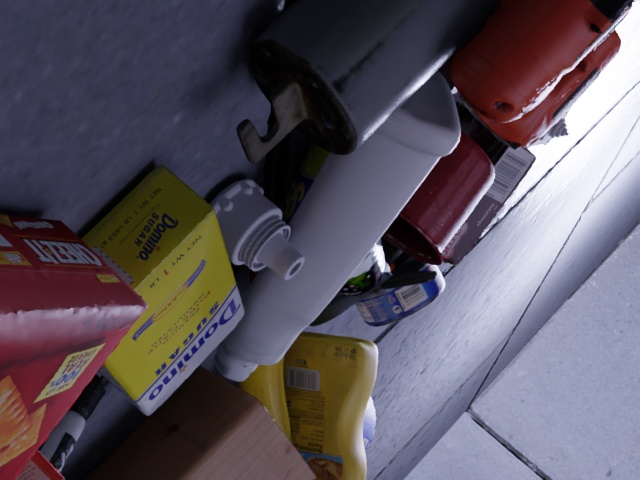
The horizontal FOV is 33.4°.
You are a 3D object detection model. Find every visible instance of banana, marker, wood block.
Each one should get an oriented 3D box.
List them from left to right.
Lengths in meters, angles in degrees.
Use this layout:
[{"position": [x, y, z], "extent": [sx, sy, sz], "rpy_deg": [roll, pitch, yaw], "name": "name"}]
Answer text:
[{"position": [-0.156, 0.128, 0.611], "extent": [0.020, 0.020, 0.121], "rpy_deg": [104, 9, -56], "name": "marker"}, {"position": [-0.116, 0.202, 0.763], "extent": [0.206, 0.091, 0.090], "rpy_deg": [-44, 122, -19], "name": "wood block"}, {"position": [-0.033, 0.088, 0.820], "extent": [0.037, 0.070, 0.198], "rpy_deg": [-49, 149, -50], "name": "banana"}]

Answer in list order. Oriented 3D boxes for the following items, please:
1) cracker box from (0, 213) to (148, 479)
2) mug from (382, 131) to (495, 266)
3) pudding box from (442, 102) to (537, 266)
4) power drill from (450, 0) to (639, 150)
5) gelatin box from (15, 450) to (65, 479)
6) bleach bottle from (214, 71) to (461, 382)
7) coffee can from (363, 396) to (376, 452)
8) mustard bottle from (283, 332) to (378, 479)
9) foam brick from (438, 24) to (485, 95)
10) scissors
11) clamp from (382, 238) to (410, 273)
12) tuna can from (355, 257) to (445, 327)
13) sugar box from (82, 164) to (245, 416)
[{"position": [-0.185, 0.088, 0.421], "extent": [0.214, 0.072, 0.164], "rpy_deg": [-52, 163, 10], "name": "cracker box"}, {"position": [0.075, -0.040, 0.812], "extent": [0.081, 0.093, 0.117], "rpy_deg": [-52, -174, -10], "name": "mug"}, {"position": [0.114, -0.048, 0.876], "extent": [0.039, 0.090, 0.113], "rpy_deg": [27, 107, -34], "name": "pudding box"}, {"position": [0.145, -0.128, 0.599], "extent": [0.184, 0.057, 0.187], "rpy_deg": [-44, 171, 0], "name": "power drill"}, {"position": [-0.171, 0.127, 0.542], "extent": [0.030, 0.073, 0.089], "rpy_deg": [-32, 156, -45], "name": "gelatin box"}, {"position": [-0.004, 0.001, 0.680], "extent": [0.251, 0.068, 0.102], "rpy_deg": [-58, -164, 29], "name": "bleach bottle"}, {"position": [-0.004, 0.163, 1.005], "extent": [0.103, 0.103, 0.140], "rpy_deg": [-49, 164, -5], "name": "coffee can"}, {"position": [-0.006, 0.175, 0.890], "extent": [0.058, 0.096, 0.191], "rpy_deg": [7, 87, -58], "name": "mustard bottle"}, {"position": [0.094, -0.137, 0.695], "extent": [0.078, 0.053, 0.051], "rpy_deg": [-32, 156, -47], "name": "foam brick"}, {"position": [0.034, 0.046, 0.870], "extent": [0.096, 0.016, 0.202], "rpy_deg": [-36, -173, -4], "name": "scissors"}, {"position": [0.121, -0.045, 0.994], "extent": [0.210, 0.036, 0.164], "rpy_deg": [-48, 165, -1], "name": "clamp"}, {"position": [0.073, 0.045, 0.997], "extent": [0.086, 0.034, 0.086], "rpy_deg": [-27, -169, 6], "name": "tuna can"}, {"position": [-0.092, 0.037, 0.599], "extent": [0.093, 0.048, 0.176], "rpy_deg": [-46, 162, -14], "name": "sugar box"}]
